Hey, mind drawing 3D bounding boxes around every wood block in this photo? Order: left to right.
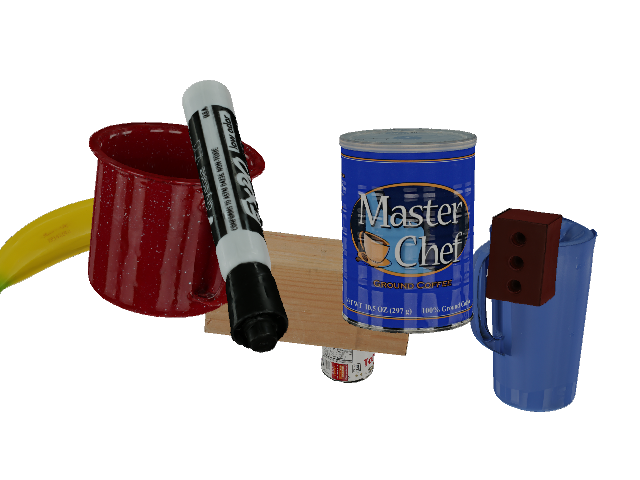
[{"bbox_3d":[-0.009,0.051,1.102,0.206,0.091,0.090,7,19,1],"label":"wood block"}]

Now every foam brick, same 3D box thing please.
[{"bbox_3d":[0.184,0.015,0.963,0.053,0.078,0.051,9,16,26],"label":"foam brick"}]

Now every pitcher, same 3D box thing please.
[{"bbox_3d":[0.273,0.096,1.383,0.149,0.243,0.144,5,19,16],"label":"pitcher"}]

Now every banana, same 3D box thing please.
[{"bbox_3d":[-0.154,-0.003,0.780,0.197,0.070,0.037,-18,-26,-11],"label":"banana"}]

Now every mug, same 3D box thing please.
[{"bbox_3d":[-0.074,-0.006,0.569,0.093,0.081,0.117,-9,29,-40],"label":"mug"}]

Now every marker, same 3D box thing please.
[{"bbox_3d":[-0.031,-0.011,0.372,0.020,0.121,0.020,-9,-41,-9],"label":"marker"}]

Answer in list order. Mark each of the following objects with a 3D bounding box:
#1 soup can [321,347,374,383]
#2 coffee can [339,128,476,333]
[{"bbox_3d":[0.033,0.115,1.308,0.068,0.102,0.068,0,29,0],"label":"soup can"},{"bbox_3d":[0.066,-0.011,0.812,0.103,0.140,0.103,-1,12,0],"label":"coffee can"}]
